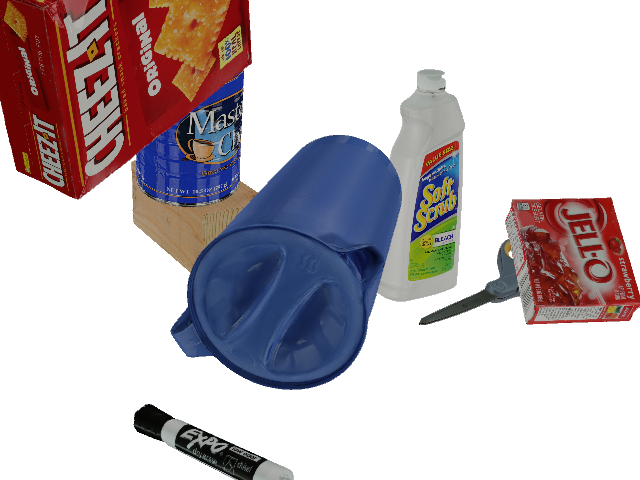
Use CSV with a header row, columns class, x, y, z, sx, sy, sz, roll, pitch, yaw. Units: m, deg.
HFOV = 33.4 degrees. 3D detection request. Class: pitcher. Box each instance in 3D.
class,x,y,z,sx,sy,sz,roll,pitch,yaw
pitcher,-0.015,0.007,0.858,0.149,0.145,0.242,16,27,7

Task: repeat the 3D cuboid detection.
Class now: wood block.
class,x,y,z,sx,sy,sz,roll,pitch,yaw
wood block,-0.145,-0.031,1.282,0.090,0.090,0.206,-12,27,-30

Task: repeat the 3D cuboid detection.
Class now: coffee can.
class,x,y,z,sx,sy,sz,roll,pitch,yaw
coffee can,-0.125,-0.118,1.013,0.103,0.140,0.103,4,35,-3

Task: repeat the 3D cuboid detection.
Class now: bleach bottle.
class,x,y,z,sx,sy,sz,roll,pitch,yaw
bleach bottle,0.110,-0.063,1.188,0.102,0.251,0.068,-12,25,-29

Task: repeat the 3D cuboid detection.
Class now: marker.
class,x,y,z,sx,sy,sz,roll,pitch,yaw
marker,-0.067,0.123,0.630,0.121,0.020,0.020,16,10,37

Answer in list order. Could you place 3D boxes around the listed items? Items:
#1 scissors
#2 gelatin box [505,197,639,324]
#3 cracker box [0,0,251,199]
class,x,y,z,sx,sy,sz,roll,pitch,yaw
scissors,0.150,0.033,0.936,0.201,0.016,0.096,-6,35,-27
gelatin box,0.171,0.012,0.731,0.073,0.089,0.030,-1,-34,-6
cracker box,-0.138,-0.156,0.782,0.072,0.164,0.213,25,48,23
